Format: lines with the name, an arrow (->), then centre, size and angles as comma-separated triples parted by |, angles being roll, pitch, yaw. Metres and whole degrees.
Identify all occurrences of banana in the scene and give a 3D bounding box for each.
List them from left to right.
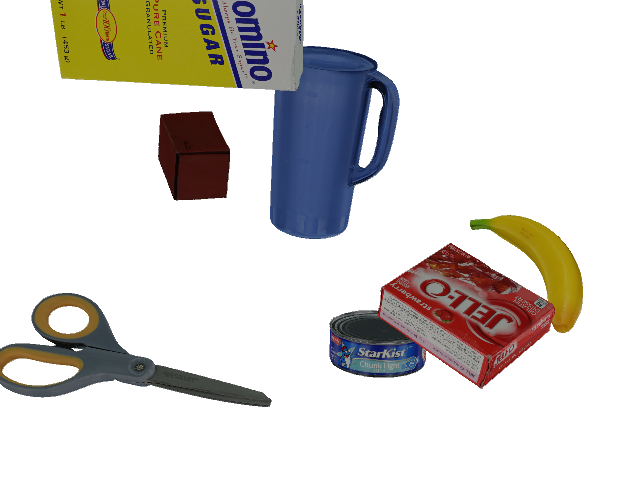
banana -> 0.230, 0.025, 1.116 | 0.069, 0.037, 0.198 | -30, 38, -2

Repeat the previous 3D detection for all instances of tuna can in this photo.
tuna can -> 0.050, 0.090, 0.930 | 0.086, 0.034, 0.086 | 2, 14, -1

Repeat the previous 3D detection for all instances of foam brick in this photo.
foam brick -> -0.120, -0.081, 1.006 | 0.053, 0.051, 0.078 | -4, 36, -18

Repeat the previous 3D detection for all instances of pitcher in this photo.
pitcher -> 0.006, -0.127, 1.413 | 0.144, 0.243, 0.149 | -2, 24, -19

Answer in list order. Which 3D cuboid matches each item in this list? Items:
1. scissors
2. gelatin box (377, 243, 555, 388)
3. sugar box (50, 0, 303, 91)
scissors -> -0.132, 0.077, 0.759 | 0.202, 0.096, 0.016 | -1, -42, 4
gelatin box -> 0.094, 0.046, 0.689 | 0.089, 0.030, 0.073 | 33, 45, 30
sugar box -> -0.101, -0.160, 0.765 | 0.176, 0.093, 0.048 | 5, 35, 7
